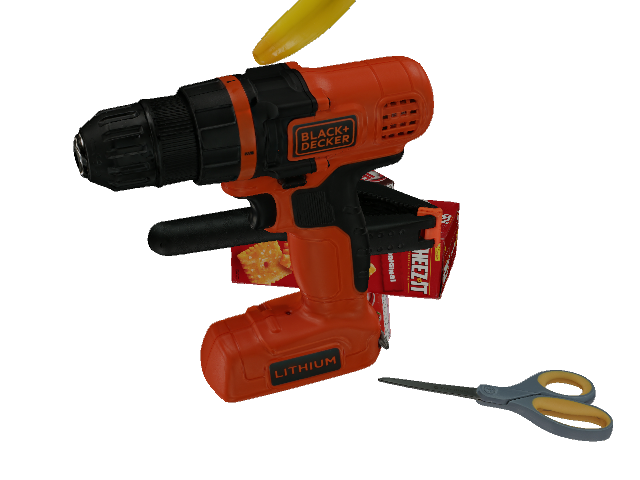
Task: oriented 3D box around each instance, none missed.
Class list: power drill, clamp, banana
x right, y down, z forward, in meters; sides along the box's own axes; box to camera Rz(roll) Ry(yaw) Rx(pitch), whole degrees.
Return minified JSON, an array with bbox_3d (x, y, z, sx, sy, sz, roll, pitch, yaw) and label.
[{"bbox_3d":[-0.031,-0.002,0.569,0.184,0.188,0.057,-11,38,-16],"label":"power drill"},{"bbox_3d":[-0.012,-0.027,0.822,0.210,0.036,0.164,4,29,6],"label":"clamp"},{"bbox_3d":[0.006,-0.217,0.928,0.070,0.037,0.197,-16,33,39],"label":"banana"}]

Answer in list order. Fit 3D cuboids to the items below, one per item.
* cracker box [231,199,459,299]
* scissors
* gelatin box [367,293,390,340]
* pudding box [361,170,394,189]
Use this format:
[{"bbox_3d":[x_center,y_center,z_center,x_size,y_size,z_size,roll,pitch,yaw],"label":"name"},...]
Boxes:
[{"bbox_3d":[0.031,0.002,1.116,0.214,0.072,0.164,5,16,12],"label":"cracker box"},{"bbox_3d":[0.159,0.129,0.944,0.202,0.016,0.096,16,28,14],"label":"scissors"},{"bbox_3d":[0.046,0.085,1.320,0.073,0.089,0.030,4,29,19],"label":"gelatin box"},{"bbox_3d":[0.041,-0.077,1.618,0.113,0.039,0.090,-22,35,-30],"label":"pudding box"}]
